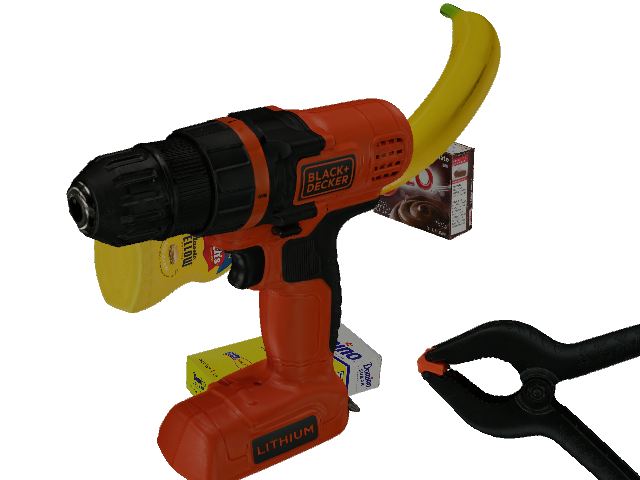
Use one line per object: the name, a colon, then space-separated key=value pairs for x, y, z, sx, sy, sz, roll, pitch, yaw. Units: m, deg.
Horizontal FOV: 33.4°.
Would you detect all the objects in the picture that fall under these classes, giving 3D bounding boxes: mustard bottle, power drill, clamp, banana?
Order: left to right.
mustard bottle: x=-0.114 y=-0.007 z=0.952 sx=0.058 sy=0.096 sz=0.191 roll=13 pitch=21 yaw=33
power drill: x=-0.037 y=0.027 z=0.523 sx=0.184 sy=0.188 sz=0.057 roll=-15 pitch=35 yaw=-36
banana: x=0.090 y=-0.106 z=0.800 sx=0.070 sy=0.197 sz=0.037 roll=-4 pitch=-42 yaw=46
clamp: x=0.150 y=0.107 z=0.704 sx=0.172 sy=0.120 sz=0.039 roll=2 pitch=-1 yaw=20

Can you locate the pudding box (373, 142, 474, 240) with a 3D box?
pudding box: x=0.102 y=-0.060 z=1.072 sx=0.039 sy=0.090 sz=0.114 roll=-22 pitch=30 yaw=-38

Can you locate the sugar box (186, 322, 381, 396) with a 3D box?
sugar box: x=-0.036 y=0.131 z=1.070 sx=0.175 sy=0.048 sz=0.093 roll=-15 pitch=32 yaw=-30
